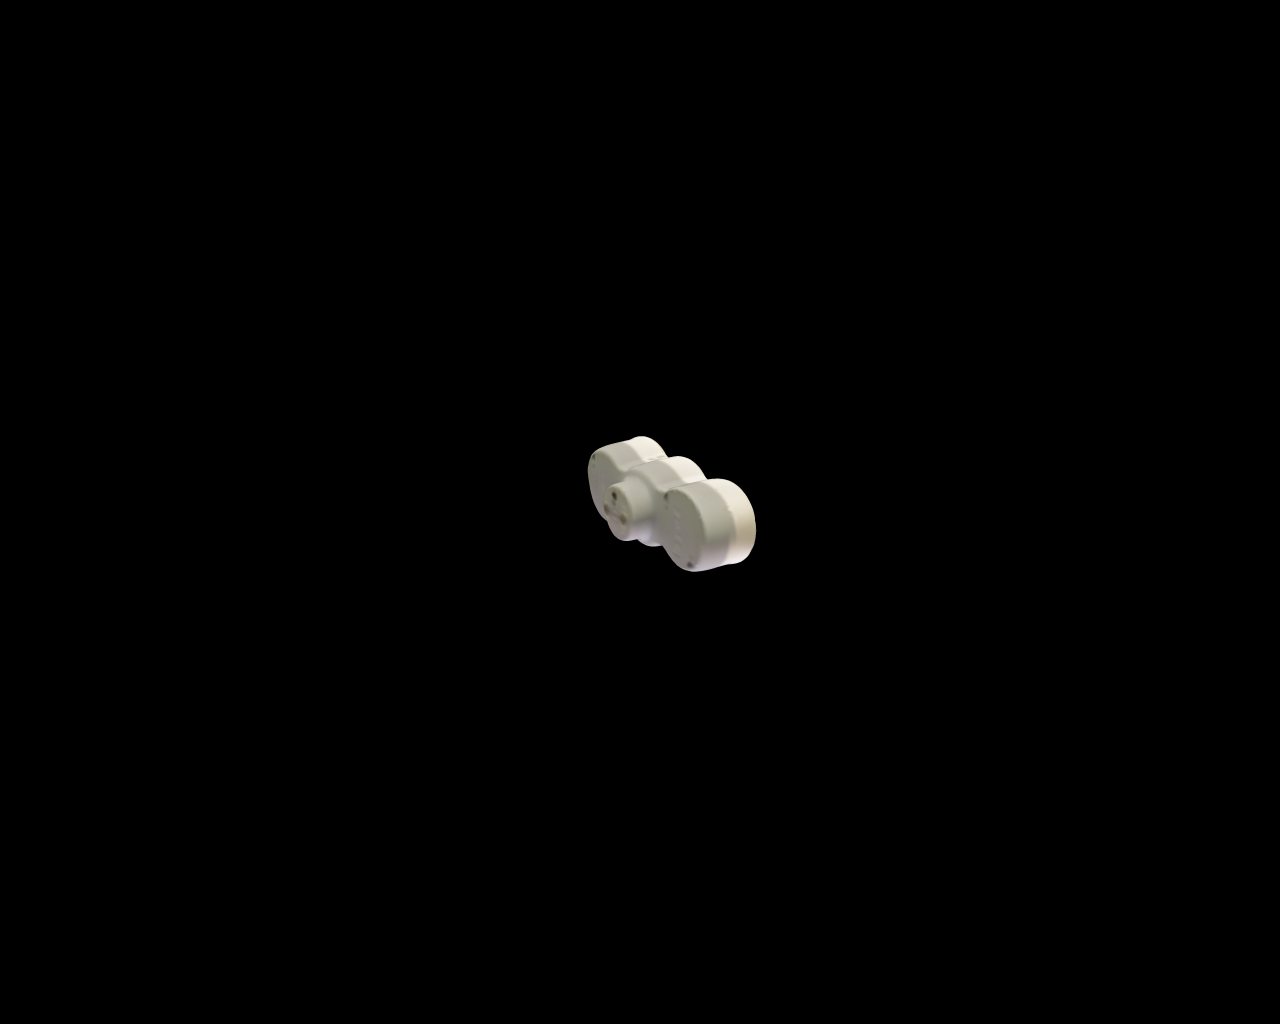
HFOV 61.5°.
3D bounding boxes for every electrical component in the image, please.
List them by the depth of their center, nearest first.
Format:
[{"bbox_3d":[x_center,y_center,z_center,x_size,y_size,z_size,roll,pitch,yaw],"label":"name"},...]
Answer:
[{"bbox_3d":[0.001,-0.003,0.650,0.074,0.052,0.138,-13,26,-29],"label":"electrical component"}]
